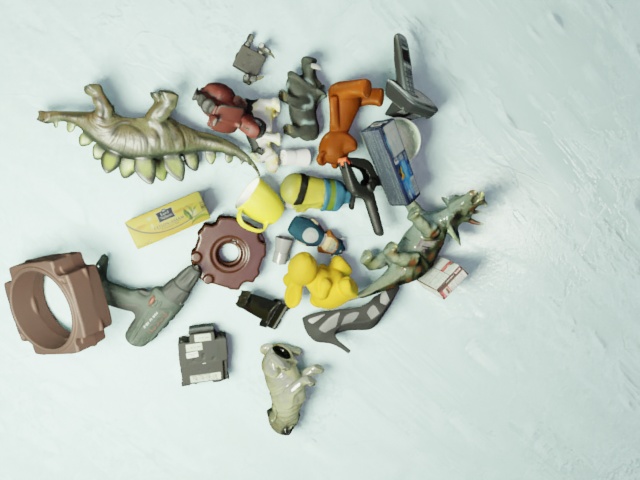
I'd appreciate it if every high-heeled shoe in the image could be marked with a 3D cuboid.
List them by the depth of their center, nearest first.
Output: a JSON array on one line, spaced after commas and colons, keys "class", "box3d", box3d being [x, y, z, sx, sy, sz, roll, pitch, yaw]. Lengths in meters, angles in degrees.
[{"class": "high-heeled shoe", "box3d": [0.077, 0.168, 1.338, 0.145, 0.086, 0.249, 38, 67, 15]}]

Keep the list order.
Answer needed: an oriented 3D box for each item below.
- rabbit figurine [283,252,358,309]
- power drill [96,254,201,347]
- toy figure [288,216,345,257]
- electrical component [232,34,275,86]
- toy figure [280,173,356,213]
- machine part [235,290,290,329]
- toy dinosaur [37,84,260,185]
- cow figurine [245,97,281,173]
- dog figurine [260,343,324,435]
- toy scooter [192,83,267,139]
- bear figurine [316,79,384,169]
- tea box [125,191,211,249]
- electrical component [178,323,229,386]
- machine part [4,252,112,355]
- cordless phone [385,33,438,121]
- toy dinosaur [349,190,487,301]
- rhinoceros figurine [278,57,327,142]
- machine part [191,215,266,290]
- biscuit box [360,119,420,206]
[{"class": "rabbit figurine", "box3d": [-0.018, 0.086, 1.259, 0.162, 0.122, 0.173, -27, 138, 23]}, {"class": "power drill", "box3d": [-0.403, 0.110, 1.190, 0.207, 0.086, 0.232, 28, 102, -19]}, {"class": "toy figure", "box3d": [-0.004, -0.003, 1.292, 0.154, 0.058, 0.064, 28, 128, -16]}, {"class": "electrical component", "box3d": [-0.152, -0.404, 1.214, 0.078, 0.045, 0.102, 32, 89, -16]}, {"class": "toy figure", "box3d": [-0.005, -0.112, 1.265, 0.180, 0.082, 0.089, 0, 101, -12]}, {"class": "machine part", "box3d": [-0.138, 0.162, 1.272, 0.138, 0.039, 0.084, 37, 92, -37]}, {"class": "toy dinosaur", "box3d": [-0.358, -0.223, 1.162, 0.471, 0.105, 0.198, 4, 102, -12]}, {"class": "cow figurine", "box3d": [-0.136, -0.237, 1.225, 0.098, 0.068, 0.167, -1, 94, -8]}, {"class": "dog figurine", "box3d": [-0.103, 0.360, 1.296, 0.172, 0.121, 0.190, 37, 107, 18]}, {"class": "toy scooter", "box3d": [-0.210, -0.275, 1.143, 0.184, 0.135, 0.075, 41, 120, 20]}, {"class": "bear figurine", "box3d": [0.063, -0.261, 1.236, 0.132, 0.120, 0.195, 6, 90, 29]}, {"class": "tea box", "box3d": [-0.332, -0.046, 1.187, 0.170, 0.098, 0.068, -23, 101, -8]}, {"class": "electrical component", "box3d": [-0.272, 0.265, 1.257, 0.115, 0.058, 0.134, -3, 97, -15]}, {"class": "machine part", "box3d": [-0.545, 0.132, 1.112, 0.201, 0.087, 0.201, -7, 102, 25]}, {"class": "cordless phone", "box3d": [0.210, -0.381, 1.265, 0.146, 0.089, 0.184, -4, 90, -52]}, {"class": "toy dinosaur", "box3d": [0.236, 0.024, 1.324, 0.192, 0.131, 0.404, 35, 97, -23]}, {"class": "rhinoceros figurine", "box3d": [-0.036, -0.323, 1.236, 0.112, 0.073, 0.190, -2, 97, -12]}, {"class": "machine part", "box3d": [-0.211, 0.030, 1.245, 0.179, 0.056, 0.179, -2, 96, -14]}, {"class": "biscuit box", "box3d": [0.166, -0.175, 1.241, 0.059, 0.063, 0.202, -42, 120, -34]}]
